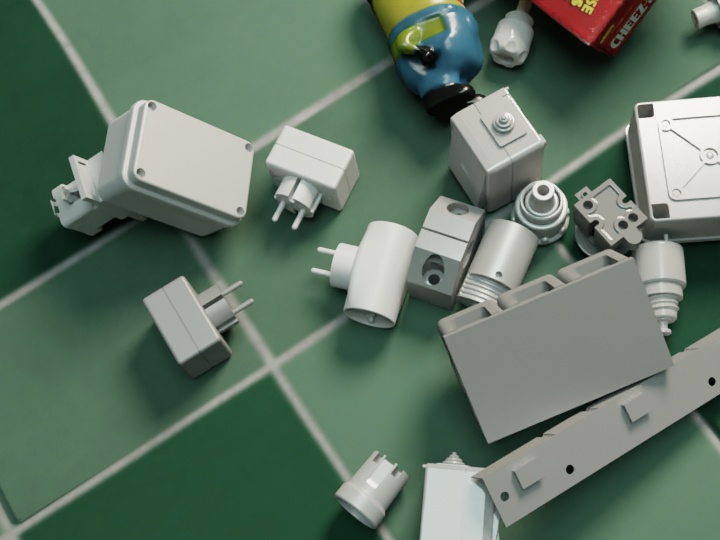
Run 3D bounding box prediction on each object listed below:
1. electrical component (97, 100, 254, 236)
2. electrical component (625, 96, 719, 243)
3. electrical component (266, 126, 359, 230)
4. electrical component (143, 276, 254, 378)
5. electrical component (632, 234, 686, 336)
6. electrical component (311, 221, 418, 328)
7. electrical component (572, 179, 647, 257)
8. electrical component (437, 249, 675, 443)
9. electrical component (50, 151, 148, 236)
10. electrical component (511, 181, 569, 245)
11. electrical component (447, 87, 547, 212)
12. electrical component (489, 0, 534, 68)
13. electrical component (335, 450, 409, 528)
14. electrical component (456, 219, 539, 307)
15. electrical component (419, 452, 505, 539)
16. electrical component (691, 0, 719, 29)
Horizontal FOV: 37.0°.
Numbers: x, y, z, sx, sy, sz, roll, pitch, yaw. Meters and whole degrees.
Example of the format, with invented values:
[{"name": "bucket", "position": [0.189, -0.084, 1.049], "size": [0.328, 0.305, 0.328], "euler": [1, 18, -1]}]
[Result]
[{"name": "electrical component", "position": [-0.149, -0.082, 0.885], "size": [0.057, 0.113, 0.078], "euler": [-18, 60, 47]}, {"name": "electrical component", "position": [0.278, -0.081, 0.870], "size": [0.109, 0.056, 0.108], "euler": [-4, 69, 5]}, {"name": "electrical component", "position": [-0.048, -0.070, 0.907], "size": [0.066, 0.047, 0.076], "euler": [22, 73, 14]}, {"name": "electrical component", "position": [-0.124, 0.037, 0.876], "size": [0.077, 0.047, 0.065], "euler": [-32, 69, -6]}, {"name": "electrical component", "position": [0.237, 0.013, 0.848], "size": [0.040, 0.040, 0.078], "euler": [-1, 69, 6]}, {"name": "electrical component", "position": [0.000, 0.000, 0.878], "size": [0.079, 0.043, 0.077], "euler": [13, 71, 11]}, {"name": "electrical component", "position": [0.198, -0.036, 0.862], "size": [0.048, 0.055, 0.066], "euler": [-36, 70, -7]}, {"name": "electrical component", "position": [0.145, 0.055, 0.815], "size": [0.150, 0.061, 0.089], "euler": [-23, 99, 1]}, {"name": "electrical component", "position": [-0.223, -0.062, 0.914], "size": [0.064, 0.081, 0.042], "euler": [-29, 68, 19]}, {"name": "electrical component", "position": [0.147, -0.052, 0.870], "size": [0.048, 0.062, 0.048], "euler": [-2, 69, 6]}, {"name": "electrical component", "position": [0.108, -0.097, 0.874], "size": [0.061, 0.096, 0.061], "euler": [-29, 69, -4]}, {"name": "electrical component", "position": [0.137, -0.211, 0.947], "size": [0.035, 0.035, 0.061], "euler": [17, 70, 12]}, {"name": "electrical component", "position": [0.010, 0.166, 0.817], "size": [0.040, 0.040, 0.046], "euler": [35, 71, 17]}, {"name": "electrical component", "position": [0.109, 0.005, 0.864], "size": [0.043, 0.043, 0.081], "euler": [21, 74, 14]}, {"name": "electrical component", "position": [0.075, 0.182, 0.791], "size": [0.061, 0.061, 0.096], "euler": [4, 70, 8]}, {"name": "electrical component", "position": [0.319, -0.228, 0.928], "size": [0.062, 0.048, 0.048], "euler": [-22, 69, 5]}]
